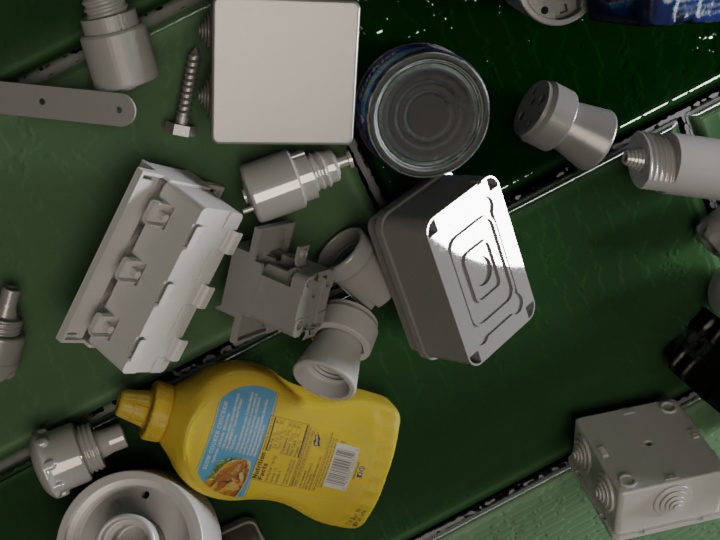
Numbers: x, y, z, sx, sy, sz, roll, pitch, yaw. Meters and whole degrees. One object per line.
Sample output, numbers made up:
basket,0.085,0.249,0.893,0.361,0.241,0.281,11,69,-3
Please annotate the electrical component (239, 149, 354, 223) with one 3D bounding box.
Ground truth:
electrical component,-0.042,-0.059,0.700,0.078,0.040,0.040,-20,113,-5

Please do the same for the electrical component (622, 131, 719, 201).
electrical component,0.222,-0.074,0.753,0.081,0.043,0.043,5,109,-15

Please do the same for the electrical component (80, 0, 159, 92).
electrical component,-0.148,-0.143,0.644,0.040,0.040,0.078,-15,113,-7

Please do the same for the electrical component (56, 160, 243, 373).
electrical component,-0.130,0.001,0.682,0.079,0.063,0.121,7,115,-59

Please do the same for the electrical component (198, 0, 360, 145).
electrical component,-0.050,-0.126,0.668,0.100,0.048,0.099,-1,111,-13

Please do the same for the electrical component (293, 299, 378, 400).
electrical component,-0.015,0.054,0.729,0.045,0.055,0.045,15,145,11

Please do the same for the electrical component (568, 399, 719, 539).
electrical component,0.214,0.146,0.805,0.100,0.099,0.048,-10,125,-9

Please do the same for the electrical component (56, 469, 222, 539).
electrical component,-0.152,0.186,0.726,0.108,0.060,0.108,-1,75,2

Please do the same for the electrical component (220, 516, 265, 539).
electrical component,-0.107,0.254,0.793,0.109,0.056,0.108,-23,113,-4

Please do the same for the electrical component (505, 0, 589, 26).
electrical component,0.118,-0.187,0.685,0.055,0.047,0.055,-4,111,-11

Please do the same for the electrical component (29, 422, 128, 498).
electrical component,-0.190,0.124,0.733,0.062,0.048,0.048,-21,113,-12

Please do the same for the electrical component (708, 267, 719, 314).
electrical component,0.300,0.020,0.808,0.078,0.040,0.040,14,106,-18

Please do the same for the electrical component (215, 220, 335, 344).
electrical component,-0.054,0.012,0.706,0.064,0.042,0.081,23,109,25

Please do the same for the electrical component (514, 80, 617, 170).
electrical component,0.138,-0.098,0.724,0.055,0.045,0.045,23,103,-19

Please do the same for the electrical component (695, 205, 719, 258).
electrical component,0.278,-0.038,0.785,0.061,0.035,0.035,-42,113,2

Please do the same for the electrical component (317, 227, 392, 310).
electrical component,0.000,0.000,0.733,0.040,0.040,0.046,-42,119,4

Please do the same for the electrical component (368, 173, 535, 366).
electrical component,0.062,-0.002,0.721,0.078,0.057,0.113,-37,118,-34

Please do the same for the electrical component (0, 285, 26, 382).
electrical component,-0.233,0.040,0.696,0.035,0.035,0.061,15,104,-18
